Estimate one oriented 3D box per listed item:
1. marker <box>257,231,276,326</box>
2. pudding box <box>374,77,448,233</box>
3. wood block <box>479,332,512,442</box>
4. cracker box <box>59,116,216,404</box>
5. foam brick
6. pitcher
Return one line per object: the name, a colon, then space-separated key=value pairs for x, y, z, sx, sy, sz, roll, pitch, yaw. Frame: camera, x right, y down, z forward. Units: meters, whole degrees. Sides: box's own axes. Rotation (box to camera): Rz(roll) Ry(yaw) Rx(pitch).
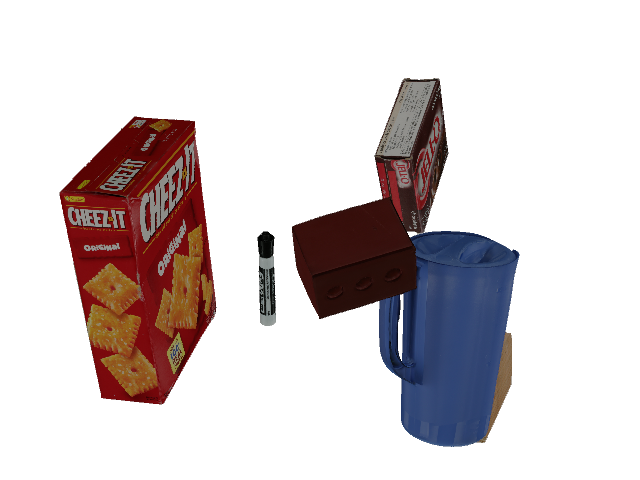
marker: x=-0.061 y=0.043 z=1.206 sx=0.020 sy=0.121 sz=0.020 roll=0 pitch=32 yaw=0
pudding box: x=0.083 y=-0.077 z=0.954 sx=0.039 sy=0.113 sz=0.090 roll=4 pitch=-43 yaw=17
wood block: x=0.217 y=0.207 z=1.554 sx=0.091 sy=0.090 sz=0.205 roll=3 pitch=16 yaw=19
cracker box: x=-0.157 y=0.016 z=0.981 sx=0.072 sy=0.214 sz=0.164 roll=4 pitch=30 yaw=13
foam brick: x=0.024 y=0.013 z=0.769 sx=0.078 sy=0.051 sz=0.053 roll=-17 pitch=-37 yaw=-6
pitcher: x=0.148 y=0.119 z=1.269 sx=0.149 sy=0.243 sz=0.145 roll=7 pitch=18 yaw=11
